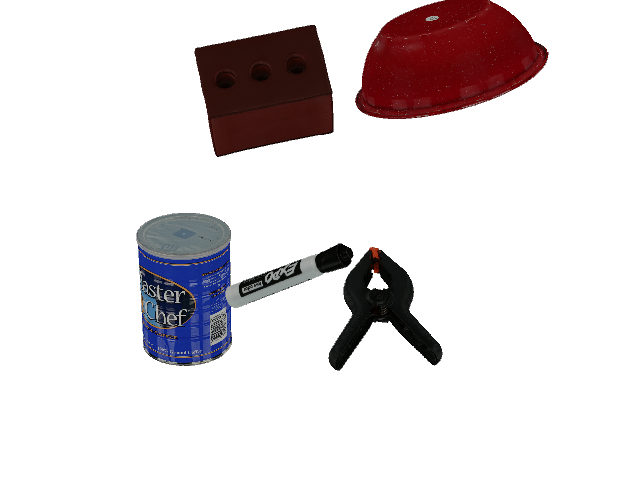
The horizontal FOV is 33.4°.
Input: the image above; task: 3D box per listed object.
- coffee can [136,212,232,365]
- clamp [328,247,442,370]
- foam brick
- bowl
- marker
[{"bbox_3d":[-0.150,0.053,1.190,0.103,0.140,0.103,1,27,-1],"label":"coffee can"},{"bbox_3d":[0.076,0.078,1.186,0.120,0.171,0.039,7,-42,2],"label":"clamp"},{"bbox_3d":[-0.035,-0.093,0.663,0.078,0.053,0.051,-13,-21,-2],"label":"foam brick"},{"bbox_3d":[0.099,-0.156,0.868,0.162,0.055,0.162,-15,24,7],"label":"bowl"},{"bbox_3d":[-0.025,0.028,0.839,0.121,0.020,0.020,-21,-12,33],"label":"marker"}]
